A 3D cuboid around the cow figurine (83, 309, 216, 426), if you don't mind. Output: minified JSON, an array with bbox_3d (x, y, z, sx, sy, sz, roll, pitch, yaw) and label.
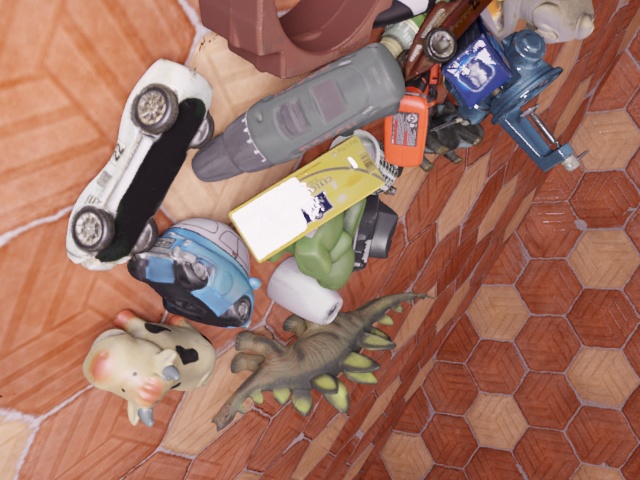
[{"bbox_3d":[-0.181,0.137,0.593,0.085,0.127,0.194,-60,158,-1],"label":"cow figurine"}]

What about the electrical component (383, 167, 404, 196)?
[{"bbox_3d":[0.128,-0.123,0.936,0.078,0.045,0.102,-16,133,-53],"label":"electrical component"}]

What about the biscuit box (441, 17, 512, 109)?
[{"bbox_3d":[0.194,-0.232,0.678,0.063,0.059,0.203,-37,-165,29],"label":"biscuit box"}]

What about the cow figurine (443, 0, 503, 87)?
[{"bbox_3d":[0.285,-0.333,0.937,0.098,0.068,0.167,-23,139,-50],"label":"cow figurine"}]

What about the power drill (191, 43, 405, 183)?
[{"bbox_3d":[-0.006,-0.138,0.582,0.232,0.086,0.207,-22,-176,31],"label":"power drill"}]

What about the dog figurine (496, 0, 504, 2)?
[{"bbox_3d":[0.270,-0.422,0.675,0.191,0.109,0.219,-3,101,-55],"label":"dog figurine"}]

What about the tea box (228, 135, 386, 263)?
[{"bbox_3d":[-0.019,-0.049,0.629,0.170,0.068,0.098,-33,-172,-3],"label":"tea box"}]

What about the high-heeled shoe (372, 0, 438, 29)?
[{"bbox_3d":[0.100,-0.342,0.594,0.249,0.086,0.145,-44,144,-26],"label":"high-heeled shoe"}]

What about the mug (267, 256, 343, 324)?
[{"bbox_3d":[-0.016,0.089,0.858,0.081,0.107,0.109,-55,153,1],"label":"mug"}]

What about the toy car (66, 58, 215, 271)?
[{"bbox_3d":[-0.160,-0.061,0.480,0.201,0.056,0.073,-59,161,8],"label":"toy car"}]

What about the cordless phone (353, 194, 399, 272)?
[{"bbox_3d":[0.032,0.004,0.900,0.184,0.089,0.146,-26,144,-29],"label":"cordless phone"}]

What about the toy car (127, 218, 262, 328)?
[{"bbox_3d":[-0.132,0.028,0.601,0.161,0.109,0.103,61,42,-50],"label":"toy car"}]

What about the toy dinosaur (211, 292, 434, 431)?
[{"bbox_3d":[0.016,0.176,0.914,0.471,0.199,0.105,-34,150,-36],"label":"toy dinosaur"}]

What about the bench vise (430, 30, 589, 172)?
[{"bbox_3d":[0.300,-0.193,0.828,0.129,0.240,0.223,-32,172,-29],"label":"bench vise"}]

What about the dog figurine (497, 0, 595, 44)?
[{"bbox_3d":[0.335,-0.394,0.789,0.121,0.173,0.190,-26,123,-32],"label":"dog figurine"}]

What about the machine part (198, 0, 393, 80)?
[{"bbox_3d":[-0.011,-0.262,0.471,0.201,0.087,0.200,-38,150,-37],"label":"machine part"}]

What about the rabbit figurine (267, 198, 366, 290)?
[{"bbox_3d":[-0.002,-0.002,0.771,0.159,0.121,0.170,-68,149,-26],"label":"rabbit figurine"}]

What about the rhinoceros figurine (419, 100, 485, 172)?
[{"bbox_3d":[0.233,-0.197,0.975,0.190,0.112,0.073,-25,162,-28],"label":"rhinoceros figurine"}]

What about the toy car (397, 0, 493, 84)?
[{"bbox_3d":[0.160,-0.265,0.635,0.202,0.053,0.089,-48,-164,-10],"label":"toy car"}]
